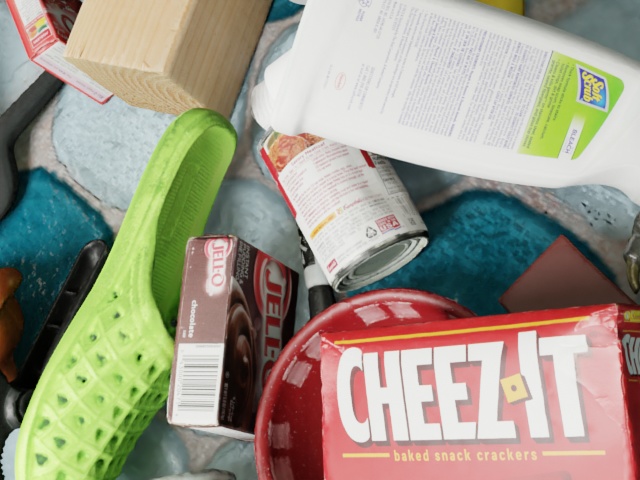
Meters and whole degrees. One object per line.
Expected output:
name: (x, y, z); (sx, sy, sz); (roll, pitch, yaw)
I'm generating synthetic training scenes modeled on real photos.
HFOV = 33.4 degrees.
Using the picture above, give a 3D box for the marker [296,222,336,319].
marker: (-0.004, 0.001, 0.684); (0.020, 0.020, 0.121); (-16, 67, 18)

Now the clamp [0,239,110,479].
clamp: (-0.189, 0.098, 0.689); (0.036, 0.164, 0.210); (-1, 100, 39)

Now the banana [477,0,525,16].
banana: (0.095, -0.143, 0.672); (0.069, 0.037, 0.198); (-7, 71, 7)

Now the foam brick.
foam brick: (0.146, 0.046, 0.585); (0.053, 0.051, 0.078); (-45, 61, 6)

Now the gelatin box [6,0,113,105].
gelatin box: (-0.182, -0.147, 0.771); (0.030, 0.089, 0.073); (-33, 64, 14)

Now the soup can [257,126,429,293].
soup can: (0.014, -0.028, 0.650); (0.068, 0.068, 0.102); (-32, 74, 11)

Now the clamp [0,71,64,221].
clamp: (-0.268, -0.074, 0.786); (0.120, 0.039, 0.171); (17, 78, -10)

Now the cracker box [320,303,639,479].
cracker box: (0.082, 0.142, 0.481); (0.164, 0.071, 0.214); (-10, 78, 40)

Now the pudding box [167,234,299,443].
pudding box: (-0.050, 0.062, 0.644); (0.039, 0.090, 0.113); (0, 74, 25)

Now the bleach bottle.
bleach bottle: (0.106, -0.070, 0.591); (0.251, 0.068, 0.102); (19, 100, 0)

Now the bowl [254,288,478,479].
bowl: (0.046, 0.111, 0.605); (0.162, 0.055, 0.162); (-7, 71, 22)

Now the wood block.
wood block: (-0.086, -0.197, 0.745); (0.091, 0.090, 0.206); (15, 80, 28)
